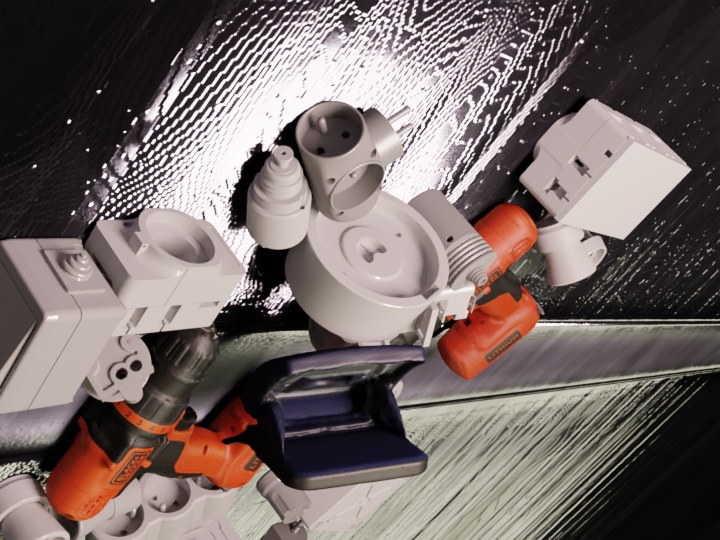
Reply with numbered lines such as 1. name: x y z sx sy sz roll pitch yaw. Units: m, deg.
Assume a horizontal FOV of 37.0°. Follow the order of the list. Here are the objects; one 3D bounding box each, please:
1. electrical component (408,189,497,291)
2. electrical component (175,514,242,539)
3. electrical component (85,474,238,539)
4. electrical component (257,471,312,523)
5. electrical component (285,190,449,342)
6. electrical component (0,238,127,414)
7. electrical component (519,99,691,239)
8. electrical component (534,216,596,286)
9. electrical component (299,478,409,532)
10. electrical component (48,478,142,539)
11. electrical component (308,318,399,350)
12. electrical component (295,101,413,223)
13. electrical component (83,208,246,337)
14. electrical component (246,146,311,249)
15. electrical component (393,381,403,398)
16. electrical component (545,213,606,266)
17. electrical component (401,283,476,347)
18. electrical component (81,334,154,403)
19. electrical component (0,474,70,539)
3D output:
1. electrical component: 0.070 -0.019 0.829 0.043 0.081 0.043 -30 153 -17
2. electrical component: -0.167 0.285 1.017 0.113 0.078 0.057 -12 141 -43
3. electrical component: -0.168 0.207 0.917 0.138 0.052 0.073 -22 149 -32
4. electrical component: -0.075 0.224 1.074 0.040 0.046 0.040 -30 153 -17
5. electrical component: 0.000 0.000 0.745 0.108 0.108 0.060 -15 151 -41
6. electrical component: -0.181 0.026 0.598 0.061 0.061 0.096 -3 137 -51
7. electrical component: 0.211 -0.086 0.927 0.089 0.061 0.150 -49 152 21
8. electrical component: 0.182 -0.019 0.964 0.045 0.055 0.045 -21 -169 4
9. electrical component: -0.010 0.225 1.148 0.109 0.056 0.109 -43 154 8
10. electrical component: -0.205 0.181 0.842 0.065 0.044 0.044 -16 146 -47
11. electrical component: -0.007 0.041 0.842 0.058 0.078 0.057 -6 161 -26
12. electrical component: 0.001 -0.077 0.688 0.079 0.044 0.077 -34 154 -10
13. electrical component: -0.120 0.000 0.648 0.089 0.050 0.055 -3 137 -50
14. electrical component: -0.050 -0.047 0.674 0.040 0.040 0.078 -26 152 -25
15. electrical component: -0.006 0.103 0.963 0.080 0.051 0.080 -30 153 -17
16. electrical component: 0.199 -0.026 1.015 0.048 0.055 0.066 -50 152 21
17. electrical component: 0.054 0.016 0.854 0.064 0.081 0.042 -7 136 -18
18. electrical component: -0.158 0.058 0.684 0.048 0.066 0.055 -31 173 -15
19. electrical component: -0.242 0.182 0.777 0.045 0.055 0.045 -30 153 -17
